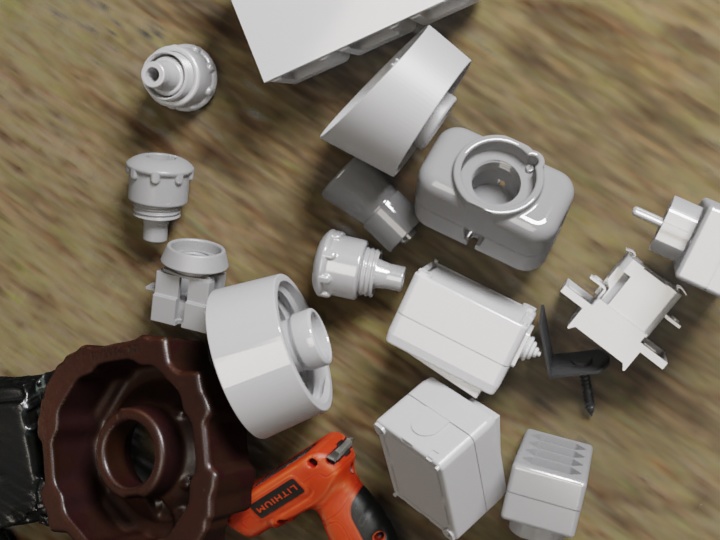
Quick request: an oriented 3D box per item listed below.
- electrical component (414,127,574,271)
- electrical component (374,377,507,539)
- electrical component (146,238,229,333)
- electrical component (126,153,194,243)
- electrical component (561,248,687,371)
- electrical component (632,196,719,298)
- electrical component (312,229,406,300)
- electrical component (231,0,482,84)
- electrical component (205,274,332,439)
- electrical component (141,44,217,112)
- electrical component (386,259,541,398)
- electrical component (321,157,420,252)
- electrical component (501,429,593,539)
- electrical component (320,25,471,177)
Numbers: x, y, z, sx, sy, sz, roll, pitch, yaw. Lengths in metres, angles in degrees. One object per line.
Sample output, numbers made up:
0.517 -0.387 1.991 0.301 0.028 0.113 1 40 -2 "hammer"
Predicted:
0.086 -0.048 0.695 0.095 0.059 0.053 26 68 10 "electrical component"
0.058 0.127 0.718 0.062 0.061 0.096 31 147 40 "electrical component"
-0.121 0.010 0.775 0.066 0.048 0.055 13 108 13 "electrical component"
-0.146 -0.051 0.775 0.048 0.048 0.062 12 108 13 "electrical component"
0.174 0.024 0.701 0.081 0.042 0.063 38 102 7 "electrical component"
0.204 -0.022 0.664 0.076 0.083 0.047 25 103 11 "electrical component"
0.000 0.000 0.743 0.062 0.048 0.048 12 101 6 "electrical component"
-0.004 -0.192 0.707 0.150 0.062 0.089 -21 92 17 "electrical component"
-0.054 0.054 0.734 0.060 0.108 0.108 -20 92 11 "electrical component"
-0.131 -0.135 0.749 0.048 0.062 0.048 2 98 15 "electrical component"
0.073 0.043 0.719 0.096 0.062 0.061 27 103 10 "electrical component"
0.012 -0.045 0.735 0.065 0.044 0.044 44 106 0 "electrical component"
0.121 0.156 0.711 0.047 0.083 0.075 14 101 13 "electrical component"
0.025 -0.111 0.694 0.064 0.099 0.099 34 105 2 "electrical component"
